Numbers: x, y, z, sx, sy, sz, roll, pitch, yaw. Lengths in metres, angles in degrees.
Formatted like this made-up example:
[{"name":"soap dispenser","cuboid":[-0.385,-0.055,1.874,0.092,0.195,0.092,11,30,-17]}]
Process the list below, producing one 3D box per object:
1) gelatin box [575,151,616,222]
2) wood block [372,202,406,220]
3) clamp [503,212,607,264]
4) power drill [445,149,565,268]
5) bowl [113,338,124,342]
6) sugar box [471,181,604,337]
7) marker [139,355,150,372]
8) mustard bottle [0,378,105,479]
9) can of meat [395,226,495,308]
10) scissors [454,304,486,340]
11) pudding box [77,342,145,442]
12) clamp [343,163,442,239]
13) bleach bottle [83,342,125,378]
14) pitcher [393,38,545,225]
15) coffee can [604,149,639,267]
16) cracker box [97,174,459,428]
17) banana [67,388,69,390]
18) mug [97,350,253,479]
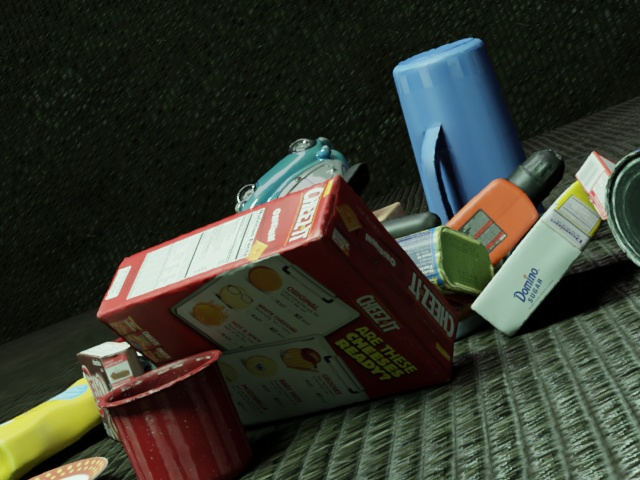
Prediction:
[{"name":"gelatin box","cuboid":[0.257,-0.029,0.880,0.030,0.073,0.089,-57,18,22]},{"name":"wood block","cuboid":[0.056,0.025,1.253,0.091,0.090,0.206,-21,5,14]},{"name":"clamp","cuboid":[0.229,-0.003,1.099,0.120,0.039,0.171,-24,-1,-3]},{"name":"power drill","cuboid":[0.168,-0.018,1.025,0.184,0.057,0.187,-48,-7,8]},{"name":"bowl","cuboid":[-0.197,0.134,1.382,0.162,0.055,0.162,-22,4,2]},{"name":"sugar box","cuboid":[0.186,0.011,0.872,0.093,0.048,0.176,-56,-8,25]},{"name":"marker","cuboid":[-0.201,0.127,1.084,0.020,0.020,0.121,-24,5,-29]},{"name":"mustard bottle","cuboid":[-0.265,0.185,1.076,0.096,0.058,0.191,-26,1,39]},{"name":"can of meat","cuboid":[0.088,0.029,0.891,0.084,0.057,0.101,-17,-20,32]},{"name":"scissors","cuboid":[0.137,0.056,0.964,0.096,0.016,0.201,-19,5,31]},{"name":"pudding box","cuboid":[-0.189,0.144,1.007,0.039,0.090,0.114,-23,5,-25]},{"name":"clamp","cuboid":[-0.007,0.001,0.995,0.210,0.036,0.165,-28,29,-3]},{"name":"bleach bottle","cuboid":[-0.129,0.121,1.179,0.251,0.068,0.102,-18,6,18]},{"name":"pitcher","cuboid":[0.164,-0.098,1.216,0.145,0.243,0.149,-21,11,-6]},{"name":"coffee can","cuboid":[0.298,-0.041,0.799,0.140,0.103,0.103,-25,5,-33]},{"name":"cracker box","cuboid":[-0.030,0.055,0.793,0.214,0.164,0.072,-20,38,33]},{"name":"banana","cuboid":[-0.277,0.192,1.236,0.069,0.037,0.198,-42,8,-14]},{"name":"mug","cuboid":[-0.101,0.134,0.761,0.093,0.081,0.117,-23,5,-19]}]
